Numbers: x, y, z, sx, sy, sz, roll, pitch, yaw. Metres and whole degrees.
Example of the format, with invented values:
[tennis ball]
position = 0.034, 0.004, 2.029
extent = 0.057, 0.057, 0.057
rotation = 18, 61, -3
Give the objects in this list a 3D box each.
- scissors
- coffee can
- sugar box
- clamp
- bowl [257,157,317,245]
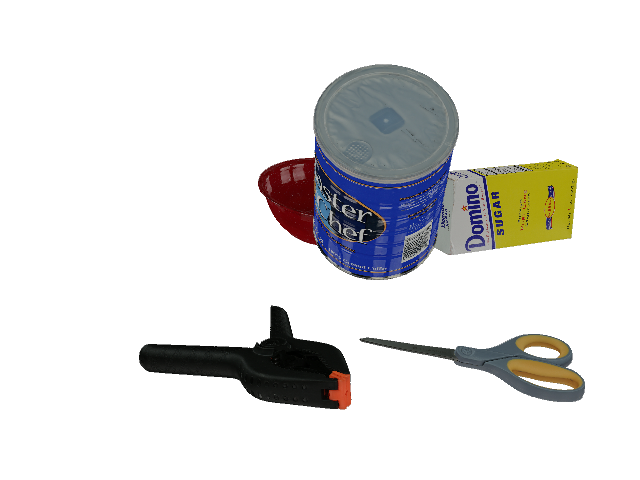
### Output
[scissors]
position = 0.145, 0.099, 0.979
extent = 0.202, 0.016, 0.096
rotation = 17, 31, 17
[coffee can]
position = 0.045, -0.048, 0.807
extent = 0.103, 0.103, 0.140
rotation = 0, -32, -1
[sugar box]
position = 0.218, -0.040, 1.257
extent = 0.176, 0.093, 0.048
rotation = -9, 20, -26
[clamp]
position = -0.039, 0.105, 0.963
extent = 0.210, 0.036, 0.164
rotation = 11, 22, 42
[bowl]
position = 0.008, -0.038, 1.198
extent = 0.162, 0.055, 0.162
rotation = 5, 27, -3
